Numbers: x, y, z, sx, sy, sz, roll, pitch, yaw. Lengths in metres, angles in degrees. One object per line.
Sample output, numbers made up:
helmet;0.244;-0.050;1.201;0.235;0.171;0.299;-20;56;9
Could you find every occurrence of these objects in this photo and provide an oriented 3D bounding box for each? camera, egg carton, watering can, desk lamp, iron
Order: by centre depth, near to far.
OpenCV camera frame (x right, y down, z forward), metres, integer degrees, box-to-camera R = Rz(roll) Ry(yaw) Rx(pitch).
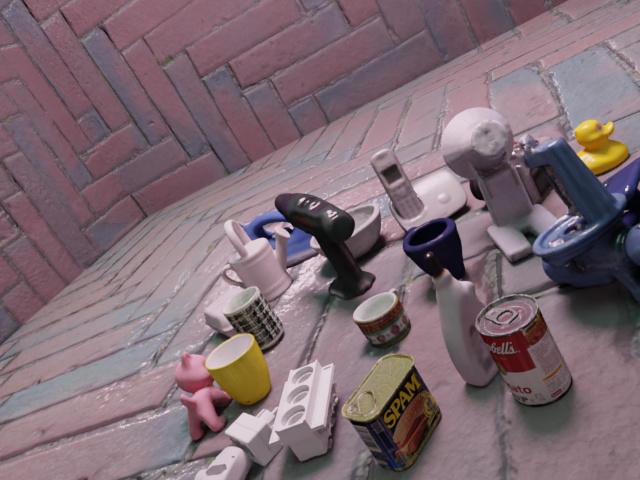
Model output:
desk lamp;0.286;-0.106;0.919;0.118;0.214;0.203;-28;18;9
camera;0.352;-0.129;1.059;0.136;0.101;0.143;-8;29;50
egg carton;-0.178;0.155;1.205;0.107;0.069;0.150;-40;20;-24
watering can;-0.145;0.033;1.270;0.173;0.194;0.100;-35;19;-12
iron;-0.089;-0.018;1.404;0.257;0.142;0.119;-19;22;33

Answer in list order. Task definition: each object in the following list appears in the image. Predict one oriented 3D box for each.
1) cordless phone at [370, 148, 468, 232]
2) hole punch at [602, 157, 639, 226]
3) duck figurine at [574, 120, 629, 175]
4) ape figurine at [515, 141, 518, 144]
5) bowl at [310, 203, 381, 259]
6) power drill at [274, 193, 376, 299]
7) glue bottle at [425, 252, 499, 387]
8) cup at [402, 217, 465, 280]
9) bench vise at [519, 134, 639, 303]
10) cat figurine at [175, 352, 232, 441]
cordless phone;0.193;-0.114;1.136;0.147;0.185;0.094;-32;18;-2
hole punch;0.405;-0.052;0.785;0.100;0.091;0.109;-10;27;48
duck figurine;0.467;-0.163;0.989;0.104;0.086;0.077;-26;19;15
ape figurine;0.378;-0.200;1.221;0.076;0.092;0.077;-35;19;-13
bowl;0.067;-0.003;1.224;0.167;0.075;0.167;-28;18;10
power drill;0.010;0.004;1.078;0.076;0.209;0.229;-38;19;-20
glue bottle;0.165;0.085;0.672;0.078;0.173;0.037;-42;21;-30
cup;0.186;0.023;0.929;0.092;0.095;0.117;-35;18;-10
bench vise;0.327;-0.036;0.659;0.206;0.220;0.122;-10;27;48
cat figurine;-0.202;0.241;0.936;0.067;0.118;0.127;-28;18;9
